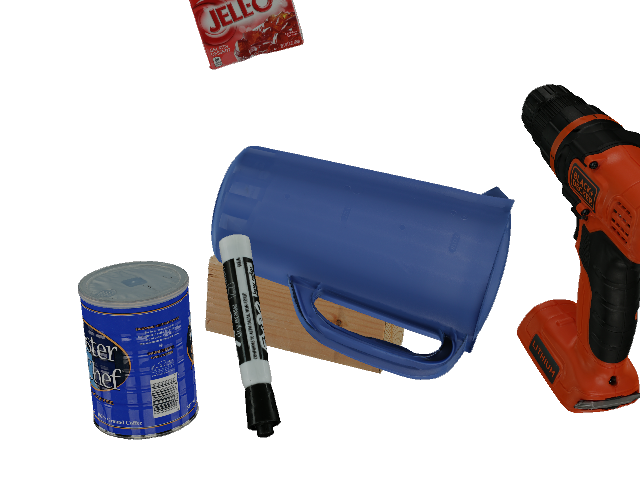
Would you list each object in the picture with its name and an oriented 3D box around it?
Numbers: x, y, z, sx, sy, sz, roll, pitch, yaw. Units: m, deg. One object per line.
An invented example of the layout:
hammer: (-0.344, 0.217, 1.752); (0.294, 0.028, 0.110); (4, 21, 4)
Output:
wood block: (-0.015, 0.068, 1.182); (0.206, 0.091, 0.090); (13, 22, 17)
power drill: (0.176, 0.006, 0.718); (0.057, 0.188, 0.184); (-8, 35, -11)
coffee can: (-0.172, 0.102, 1.016); (0.103, 0.140, 0.103); (-2, 20, 0)
gelatin box: (-0.067, -0.201, 0.956); (0.089, 0.073, 0.030); (-14, 24, 5)
marker: (-0.041, 0.054, 0.619); (0.020, 0.121, 0.020); (-10, -23, -4)
pitcher: (0.032, 0.008, 0.902); (0.243, 0.145, 0.149); (16, 19, 11)
